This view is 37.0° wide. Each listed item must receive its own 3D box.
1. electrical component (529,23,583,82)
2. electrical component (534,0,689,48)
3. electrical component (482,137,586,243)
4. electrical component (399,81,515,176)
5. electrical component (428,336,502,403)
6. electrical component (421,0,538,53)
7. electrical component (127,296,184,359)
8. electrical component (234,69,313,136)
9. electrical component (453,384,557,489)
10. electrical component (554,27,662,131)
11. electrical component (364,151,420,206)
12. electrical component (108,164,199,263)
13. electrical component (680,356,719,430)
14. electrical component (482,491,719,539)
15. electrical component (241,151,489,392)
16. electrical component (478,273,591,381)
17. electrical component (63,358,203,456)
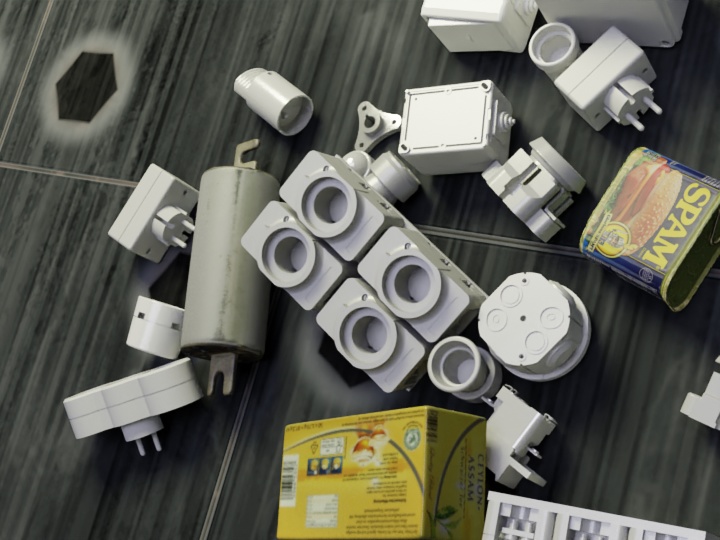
[{"bbox_3d":[0.168,-0.179,0.903,0.040,0.046,0.040,-9,69,26],"label":"electrical component"},{"bbox_3d":[0.200,-0.231,0.867,0.109,0.109,0.056,11,76,31],"label":"electrical component"},{"bbox_3d":[0.145,-0.070,0.873,0.057,0.058,0.078,-45,58,12],"label":"electrical component"},{"bbox_3d":[0.090,-0.119,0.917,0.096,0.061,0.061,-1,73,28],"label":"electrical component"},{"bbox_3d":[0.085,0.080,0.856,0.045,0.055,0.045,-9,69,26],"label":"electrical component"},{"bbox_3d":[0.111,-0.226,0.941,0.096,0.062,0.061,13,80,31],"label":"electrical component"},{"bbox_3d":[-0.190,0.055,1.016,0.055,0.055,0.047,15,85,32],"label":"electrical component"},{"bbox_3d":[-0.087,-0.168,1.041,0.081,0.043,0.043,41,95,33],"label":"electrical component"},{"bbox_3d":[0.114,0.128,0.832,0.081,0.042,0.063,37,91,32],"label":"electrical component"},{"bbox_3d":[0.210,-0.143,0.867,0.066,0.047,0.076,-44,58,9],"label":"electrical component"},{"bbox_3d":[0.020,-0.072,0.949,0.055,0.045,0.045,-43,59,10],"label":"electrical component"},{"bbox_3d":[-0.190,-0.047,1.054,0.076,0.047,0.083,32,90,33],"label":"electrical component"},{"bbox_3d":[0.268,0.088,0.759,0.066,0.048,0.055,25,94,33],"label":"electrical component"},{"bbox_3d":[0.169,0.202,0.748,0.150,0.089,0.061,5,76,30],"label":"electrical component"},{"bbox_3d":[0.000,0.000,0.893,0.186,0.060,0.105,44,105,18],"label":"electrical component"},{"bbox_3d":[0.136,0.044,0.842,0.080,0.051,0.080,-9,69,26],"label":"electrical component"},{"bbox_3d":[-0.206,0.136,1.000,0.138,0.052,0.073,-19,91,23],"label":"electrical component"}]
